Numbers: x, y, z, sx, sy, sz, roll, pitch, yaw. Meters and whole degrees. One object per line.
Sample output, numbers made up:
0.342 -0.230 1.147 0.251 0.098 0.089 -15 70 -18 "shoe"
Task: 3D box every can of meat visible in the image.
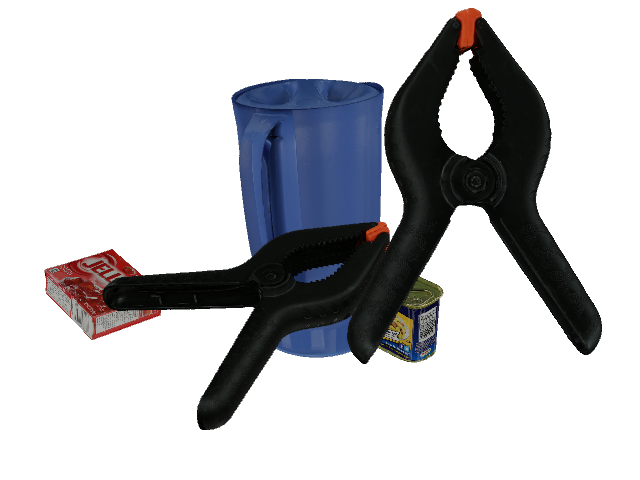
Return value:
0.092 0.086 1.255 0.102 0.084 0.057 25 37 37 "can of meat"

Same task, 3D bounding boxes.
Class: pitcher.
-0.011 -0.019 0.959 0.149 0.243 0.145 -9 20 -17 "pitcher"

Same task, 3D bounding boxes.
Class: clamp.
-0.044 0.036 0.767 0.209 0.036 0.165 -31 45 -27 "clamp"
0.061 -0.020 0.507 0.120 0.171 0.039 -10 -3 -9 "clamp"

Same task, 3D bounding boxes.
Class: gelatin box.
-0.200 0.047 0.978 0.073 0.030 0.089 -19 40 -37 "gelatin box"
